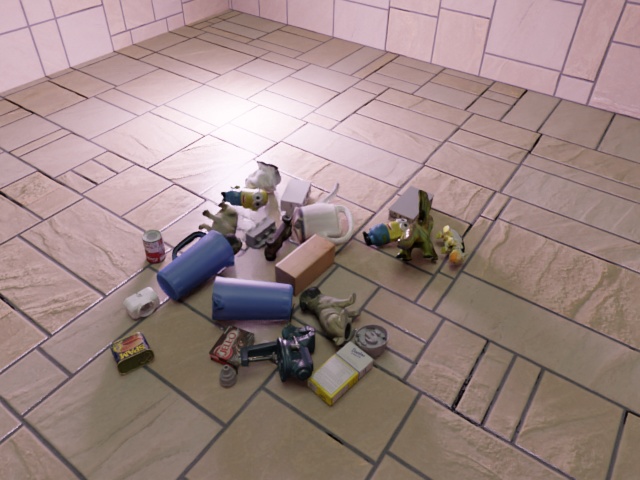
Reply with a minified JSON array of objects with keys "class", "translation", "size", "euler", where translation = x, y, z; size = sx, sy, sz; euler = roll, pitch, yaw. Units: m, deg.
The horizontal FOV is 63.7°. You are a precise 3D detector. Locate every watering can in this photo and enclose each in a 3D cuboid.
[{"class":"watering can","translation":[0.006,-0.097,1.926],"size":[0.224,0.101,0.356],"euler":[-5,41,-6]}]

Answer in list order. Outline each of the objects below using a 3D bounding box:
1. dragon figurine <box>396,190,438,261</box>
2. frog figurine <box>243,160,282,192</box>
[{"class":"dragon figurine","translation":[0.329,-0.053,1.751],"size":[0.122,0.406,0.245],"euler":[0,78,21]},{"class":"frog figurine","translation":[-0.237,-0.233,2.102],"size":[0.138,0.121,0.160],"euler":[25,81,15]}]
